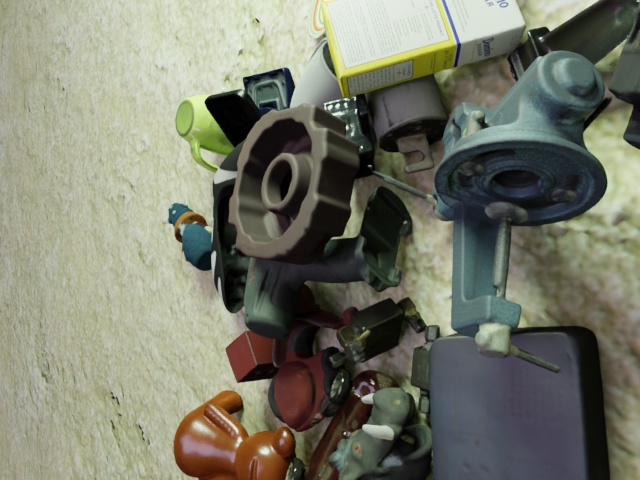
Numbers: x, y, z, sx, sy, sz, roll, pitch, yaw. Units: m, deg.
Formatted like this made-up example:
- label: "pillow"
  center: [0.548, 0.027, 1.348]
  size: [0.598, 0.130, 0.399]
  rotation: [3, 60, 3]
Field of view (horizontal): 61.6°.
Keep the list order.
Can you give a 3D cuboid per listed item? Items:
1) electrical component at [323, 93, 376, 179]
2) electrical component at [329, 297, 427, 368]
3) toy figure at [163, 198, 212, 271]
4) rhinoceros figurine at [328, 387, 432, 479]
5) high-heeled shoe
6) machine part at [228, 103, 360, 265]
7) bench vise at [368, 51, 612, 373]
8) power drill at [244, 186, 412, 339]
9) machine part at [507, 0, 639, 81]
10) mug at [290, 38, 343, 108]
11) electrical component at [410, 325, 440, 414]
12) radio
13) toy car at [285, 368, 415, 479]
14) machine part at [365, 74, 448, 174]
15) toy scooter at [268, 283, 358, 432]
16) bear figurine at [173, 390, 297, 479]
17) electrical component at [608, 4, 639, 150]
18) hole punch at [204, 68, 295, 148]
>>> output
- label: "electrical component"
  center: [0.033, -0.119, 0.601]
  size: [0.048, 0.119, 0.075]
  rotation: [-13, 77, 6]
- label: "electrical component"
  center: [0.062, 0.100, 0.574]
  size: [0.045, 0.102, 0.078]
  rotation: [49, 145, 41]
- label: "toy figure"
  center: [-0.212, -0.009, 0.889]
  size: [0.155, 0.064, 0.057]
  rotation: [49, 159, 42]
- label: "rhinoceros figurine"
  center: [0.061, 0.236, 0.540]
  size: [0.112, 0.073, 0.190]
  rotation: [14, 109, 2]
- label: "high-heeled shoe"
  center: [-0.108, -0.014, 0.734]
  size: [0.248, 0.086, 0.145]
  rotation: [109, 161, -49]
- label: "machine part"
  center: [-0.031, -0.056, 0.572]
  size: [0.179, 0.056, 0.179]
  rotation: [-21, 63, 47]
- label: "bench vise"
  center: [0.134, -0.021, 0.431]
  size: [0.223, 0.129, 0.240]
  rotation: [-39, 35, 60]
- label: "power drill"
  center: [-0.001, -0.002, 0.631]
  size: [0.207, 0.085, 0.232]
  rotation: [-8, 53, 35]
- label: "machine part"
  center: [0.220, -0.165, 0.456]
  size: [0.139, 0.039, 0.084]
  rotation: [-29, 63, 58]
- label: "mug"
  center: [0.004, -0.187, 0.664]
  size: [0.107, 0.081, 0.109]
  rotation: [-43, 59, 44]
- label: "electrical component"
  center: [0.126, 0.136, 0.553]
  size: [0.063, 0.021, 0.094]
  rotation: [4, 89, 46]
- label: "radio"
  center: [0.168, 0.190, 0.458]
  size: [0.131, 0.073, 0.229]
  rotation: [-6, 81, 37]
- label: "toy car"
  center: [0.028, 0.231, 0.597]
  size: [0.053, 0.089, 0.202]
  rotation: [-91, 26, -69]
- label: "machine part"
  center: [0.082, -0.185, 0.583]
  size: [0.079, 0.079, 0.243]
  rotation: [-29, 67, 41]
- label: "toy scooter"
  center: [-0.003, 0.138, 0.652]
  size: [0.135, 0.075, 0.184]
  rotation: [-15, 71, 43]
- label: "bear figurine"
  center: [-0.098, 0.281, 0.729]
  size: [0.196, 0.132, 0.120]
  rotation: [-2, 87, 28]
- label: "electrical component"
  center: [0.257, -0.125, 0.369]
  size: [0.058, 0.115, 0.134]
  rotation: [26, 104, 46]
- label: "hole punch"
  center: [-0.081, -0.173, 0.750]
  size: [0.142, 0.092, 0.115]
  rotation: [7, 135, 47]
